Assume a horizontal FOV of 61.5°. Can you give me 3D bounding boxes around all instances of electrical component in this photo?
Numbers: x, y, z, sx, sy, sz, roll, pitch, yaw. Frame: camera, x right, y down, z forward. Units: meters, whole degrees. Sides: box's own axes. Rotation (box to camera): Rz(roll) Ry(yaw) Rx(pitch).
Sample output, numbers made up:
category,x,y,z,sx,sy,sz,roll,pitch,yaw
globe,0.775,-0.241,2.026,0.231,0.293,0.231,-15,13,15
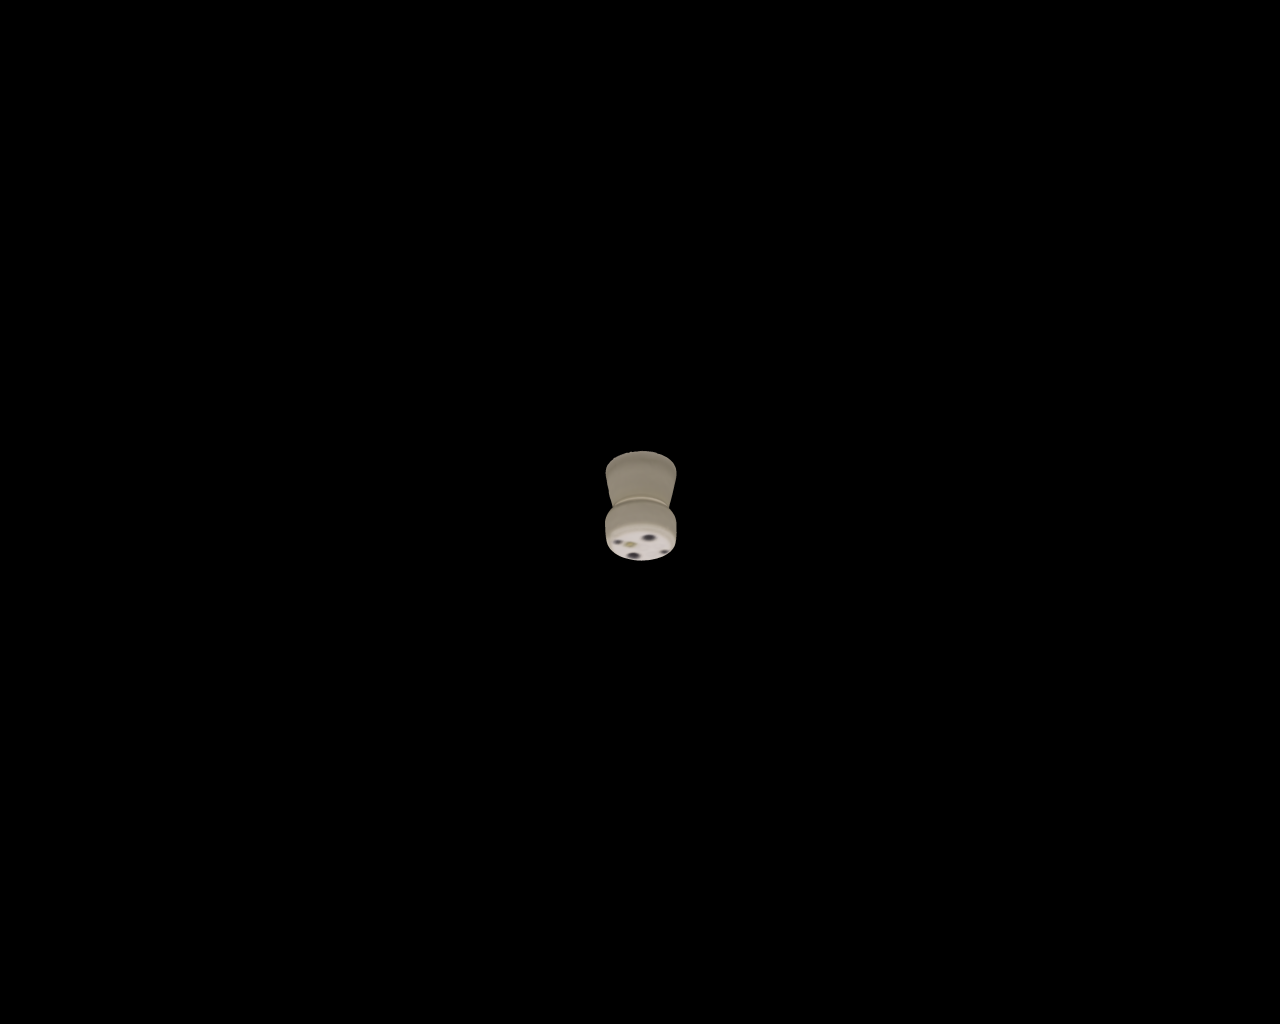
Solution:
category,x,y,z,sx,sy,sz,roll,pitch,yaw
electrical component,0.001,-0.003,0.650,0.045,0.055,0.044,0,-31,0
